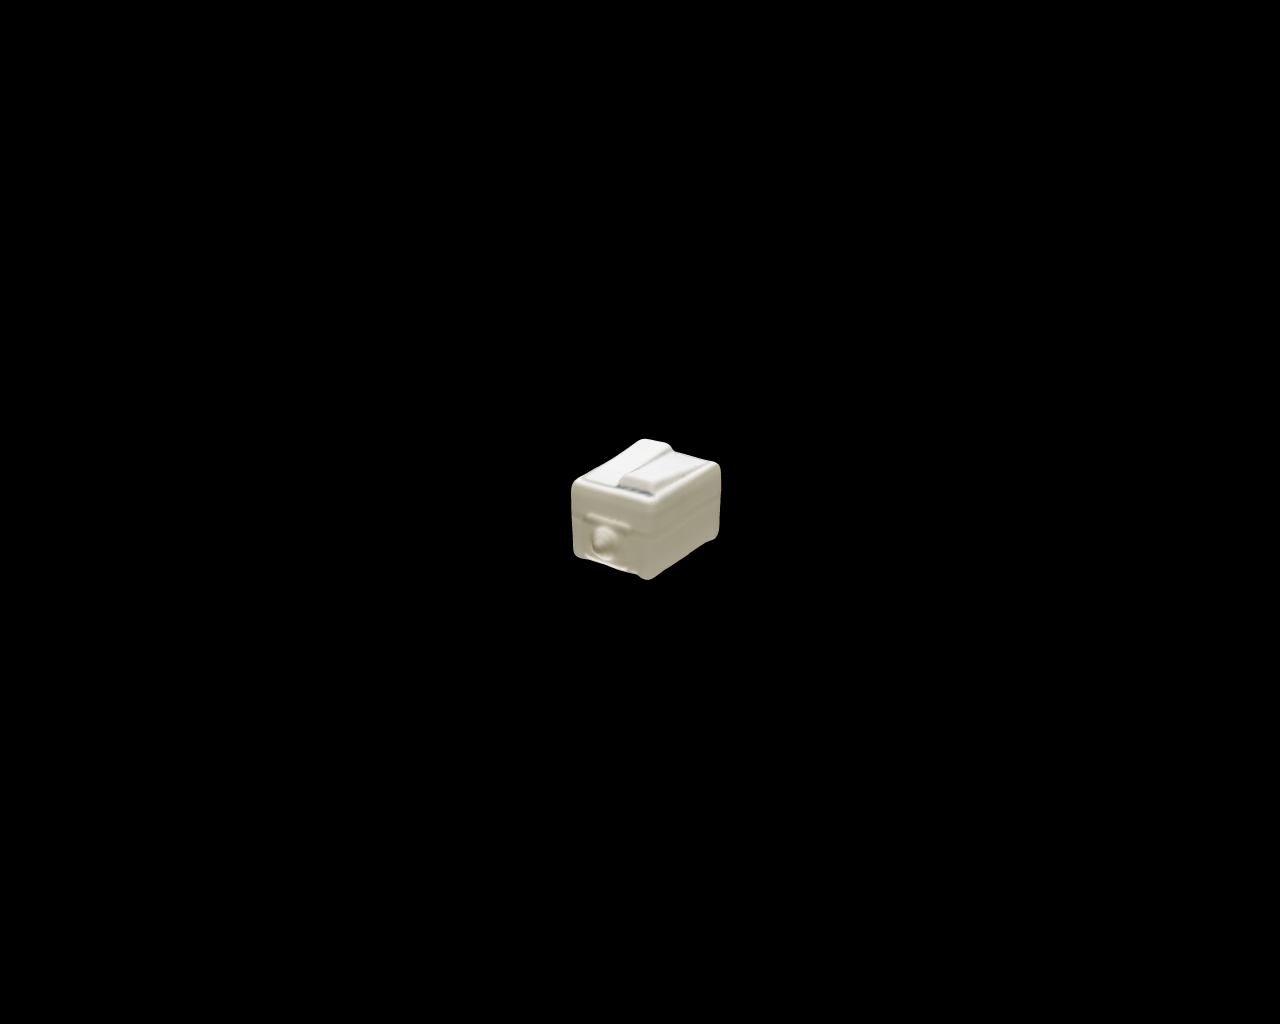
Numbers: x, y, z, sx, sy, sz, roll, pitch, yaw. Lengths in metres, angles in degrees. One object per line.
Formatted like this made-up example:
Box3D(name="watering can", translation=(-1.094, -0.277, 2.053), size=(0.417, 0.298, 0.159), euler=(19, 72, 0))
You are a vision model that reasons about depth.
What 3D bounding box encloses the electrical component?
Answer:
Box3D(name="electrical component", translation=(0.001, -0.003, 0.650), size=(0.062, 0.061, 0.096), euler=(17, 29, 32))
